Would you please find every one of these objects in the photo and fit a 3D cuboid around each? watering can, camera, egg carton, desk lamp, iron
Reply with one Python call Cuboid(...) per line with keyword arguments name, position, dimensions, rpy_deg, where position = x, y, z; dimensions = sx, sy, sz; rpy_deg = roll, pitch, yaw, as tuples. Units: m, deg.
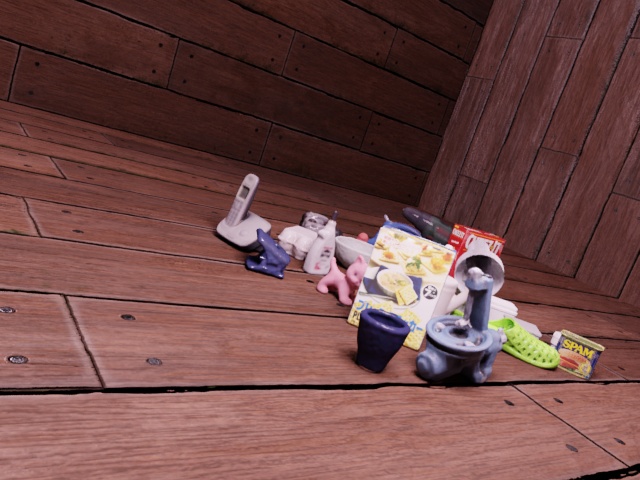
Cuboid(name="watering can", position=(0.290, 0.106, 1.387), dimensions=(0.173, 0.194, 0.101), rpy_deg=(18, 11, -4))
Cuboid(name="camera", position=(0.005, -0.023, 1.772), dimensions=(0.137, 0.101, 0.143), rpy_deg=(16, 12, -14))
Cuboid(name="egg carton", position=(-0.053, 0.008, 1.614), dimensions=(0.107, 0.069, 0.151), rpy_deg=(22, 12, 14))
Cuboid(name="desk lamp", position=(0.386, 0.109, 1.476), dimensions=(0.118, 0.213, 0.203), rpy_deg=(20, 11, 5))
Cuboid(name="iron", position=(0.297, 0.019, 1.943), dimensions=(0.257, 0.141, 0.119), rpy_deg=(24, 12, 22))

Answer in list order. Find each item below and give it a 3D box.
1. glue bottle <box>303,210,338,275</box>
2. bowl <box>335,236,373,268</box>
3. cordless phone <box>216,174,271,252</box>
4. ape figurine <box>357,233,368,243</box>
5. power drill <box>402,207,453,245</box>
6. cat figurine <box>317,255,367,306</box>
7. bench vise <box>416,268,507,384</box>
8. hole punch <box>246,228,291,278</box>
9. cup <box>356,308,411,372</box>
Cuboid(name="glue bottle", position=(0.014, 0.005, 1.470), dimensions=(0.037, 0.173, 0.078), rpy_deg=(28, 14, 38))
Cuboid(name="bowl", position=(0.111, 0.051, 1.661), dimensions=(0.167, 0.075, 0.167), rpy_deg=(18, 11, -3))
Cuboid(name="cordless phone", position=(-0.182, -0.072, 1.489), dimensions=(0.147, 0.185, 0.094), rpy_deg=(27, 14, 37))
Cuboid(name="ape figurine", position=(0.120, 0.021, 1.773), dimensions=(0.077, 0.092, 0.076), rpy_deg=(22, 12, 16))
Cuboid(name="power drill", position=(0.339, 0.026, 1.810), dimensions=(0.229, 0.208, 0.076), rpy_deg=(19, 11, 3))
Cuboid(name="cat figurine", position=(0.070, 0.085, 1.327), dimensions=(0.127, 0.118, 0.067), rpy_deg=(24, 13, 26))
Cuboid(name="bench vise", position=(0.279, 0.155, 1.072), dimensions=(0.121, 0.220, 0.208), rpy_deg=(26, 13, 32))
Cuboid(name="hole punch", position=(-0.116, 0.029, 1.358), dimensions=(0.101, 0.091, 0.108), rpy_deg=(16, 12, -13))
Cuboid(name="cup", position=(0.104, 0.177, 1.006), dimensions=(0.091, 0.095, 0.118), rpy_deg=(22, 12, 17))
